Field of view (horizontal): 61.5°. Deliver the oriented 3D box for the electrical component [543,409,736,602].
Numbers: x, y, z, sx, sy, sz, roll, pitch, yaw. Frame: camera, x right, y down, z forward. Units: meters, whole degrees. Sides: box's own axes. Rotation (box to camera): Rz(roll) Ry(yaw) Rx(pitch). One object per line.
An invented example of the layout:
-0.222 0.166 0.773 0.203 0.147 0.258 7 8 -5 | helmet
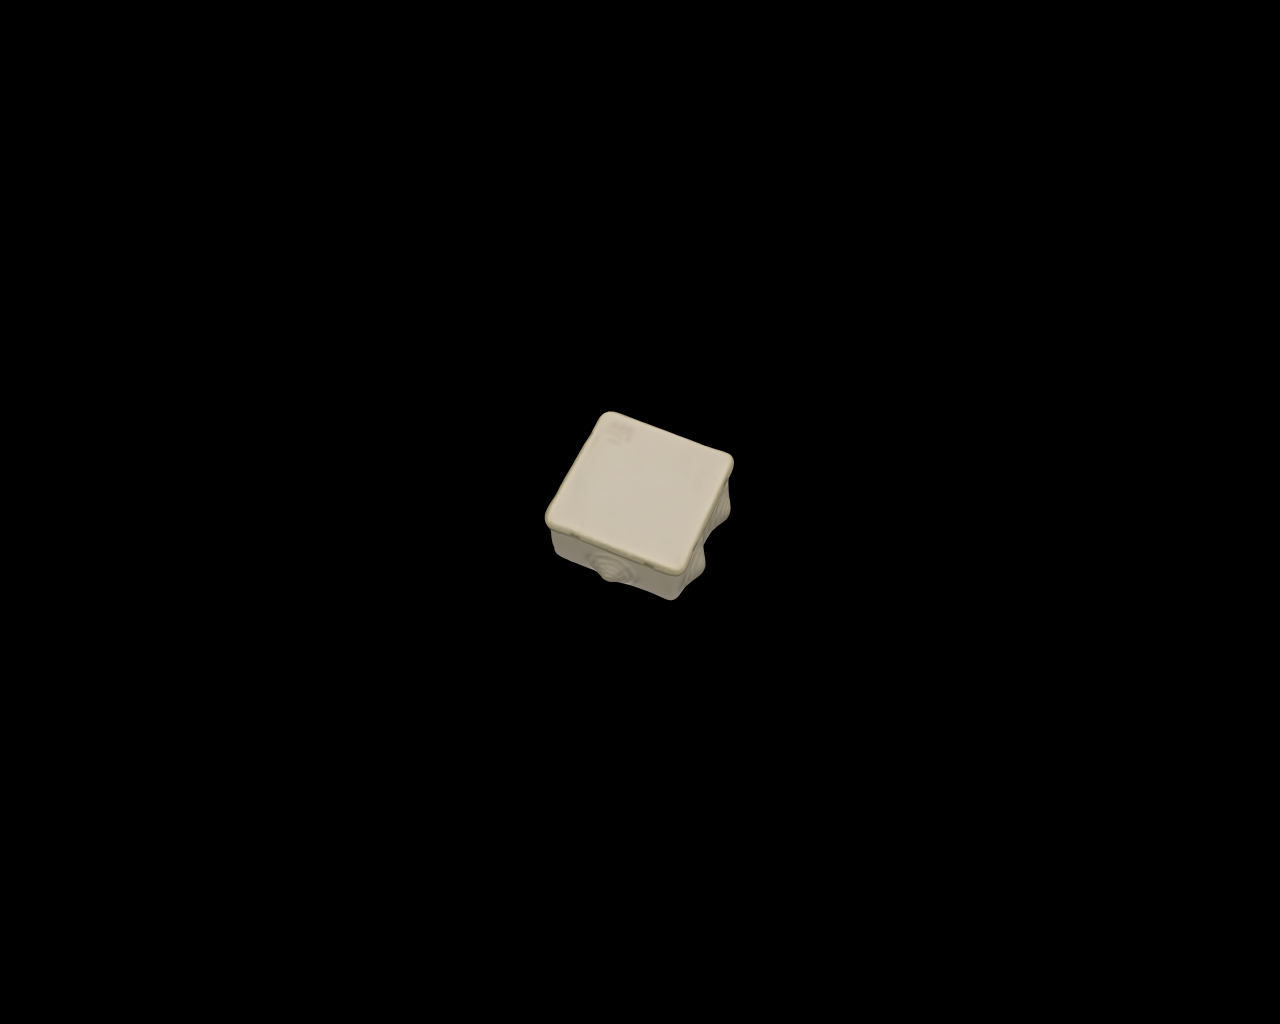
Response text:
0.001 -0.003 0.650 0.100 0.100 0.048 21 -28 12 | electrical component
